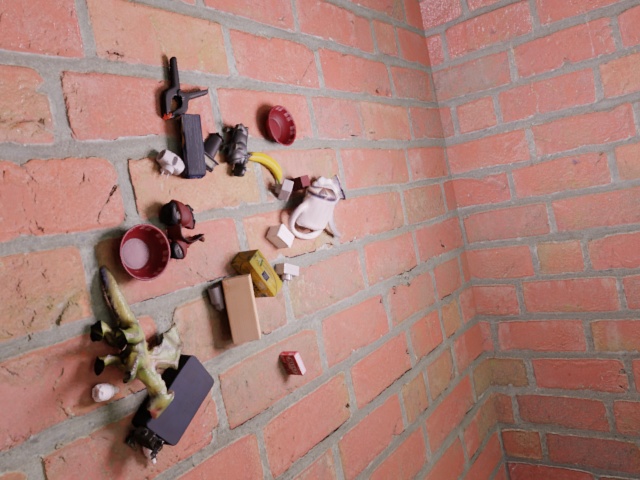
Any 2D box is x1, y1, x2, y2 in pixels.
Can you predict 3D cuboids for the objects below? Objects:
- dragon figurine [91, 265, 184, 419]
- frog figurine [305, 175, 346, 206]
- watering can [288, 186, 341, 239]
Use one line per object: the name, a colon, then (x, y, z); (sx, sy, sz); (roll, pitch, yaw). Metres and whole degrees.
dragon figurine: (-0.477, 0.271, 1.399); (0.241, 0.121, 0.417); (21, 53, -57)
frog figurine: (0.011, -0.198, 2.164); (0.160, 0.124, 0.135); (-18, 109, -17)
watering can: (0.006, -0.105, 2.082); (0.347, 0.105, 0.222); (4, 113, -52)
